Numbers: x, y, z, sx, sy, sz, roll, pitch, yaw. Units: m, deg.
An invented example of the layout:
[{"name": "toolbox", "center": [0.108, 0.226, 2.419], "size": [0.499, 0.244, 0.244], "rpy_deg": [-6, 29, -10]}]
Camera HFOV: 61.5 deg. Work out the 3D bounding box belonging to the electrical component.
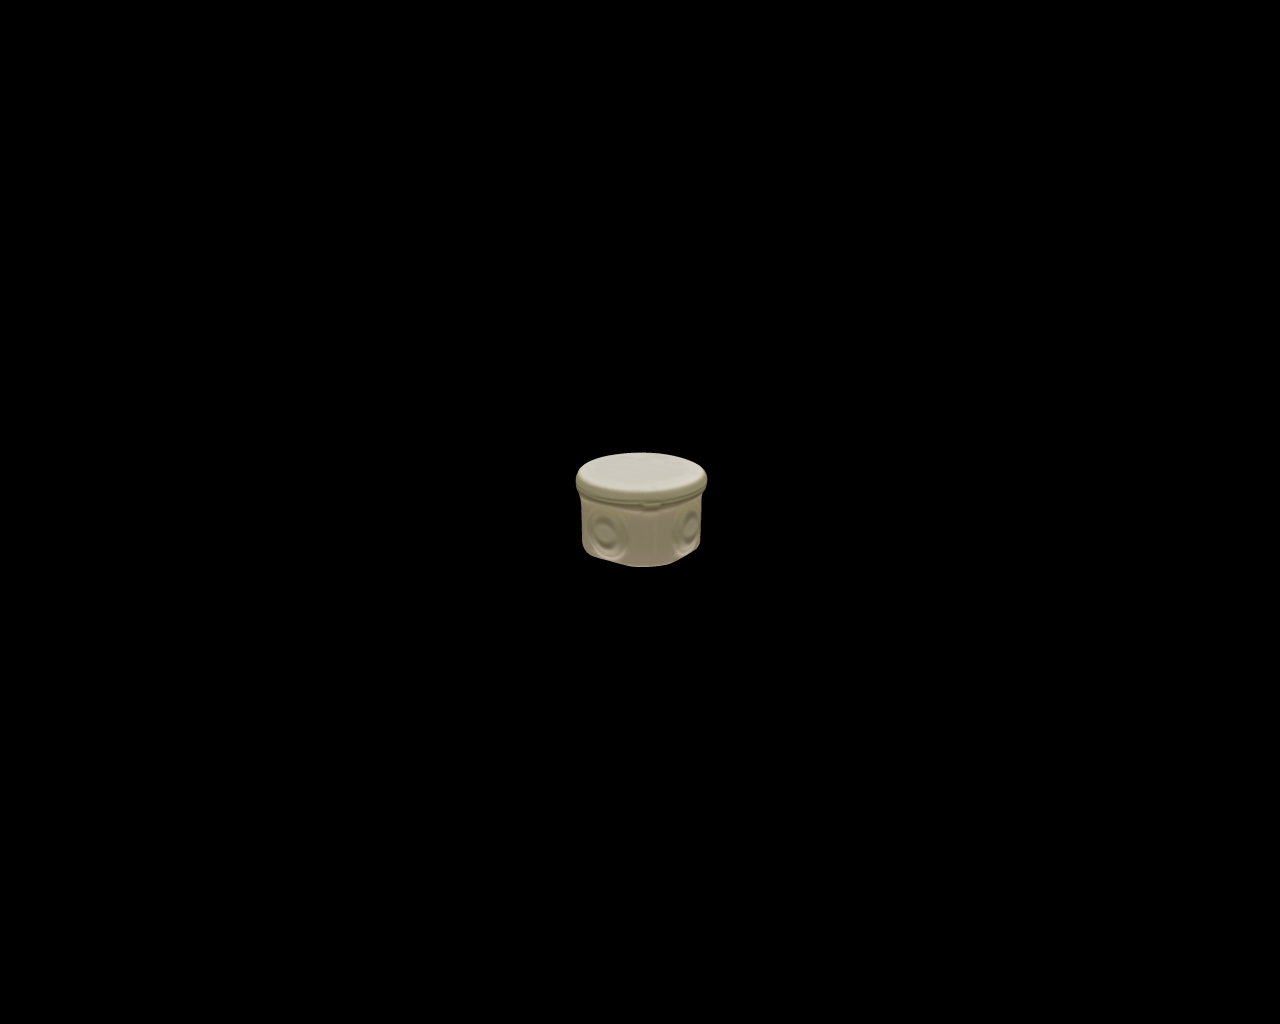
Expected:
[{"name": "electrical component", "center": [0.001, -0.003, 0.650], "size": [0.080, 0.050, 0.080], "rpy_deg": [0, 20, 0]}]
